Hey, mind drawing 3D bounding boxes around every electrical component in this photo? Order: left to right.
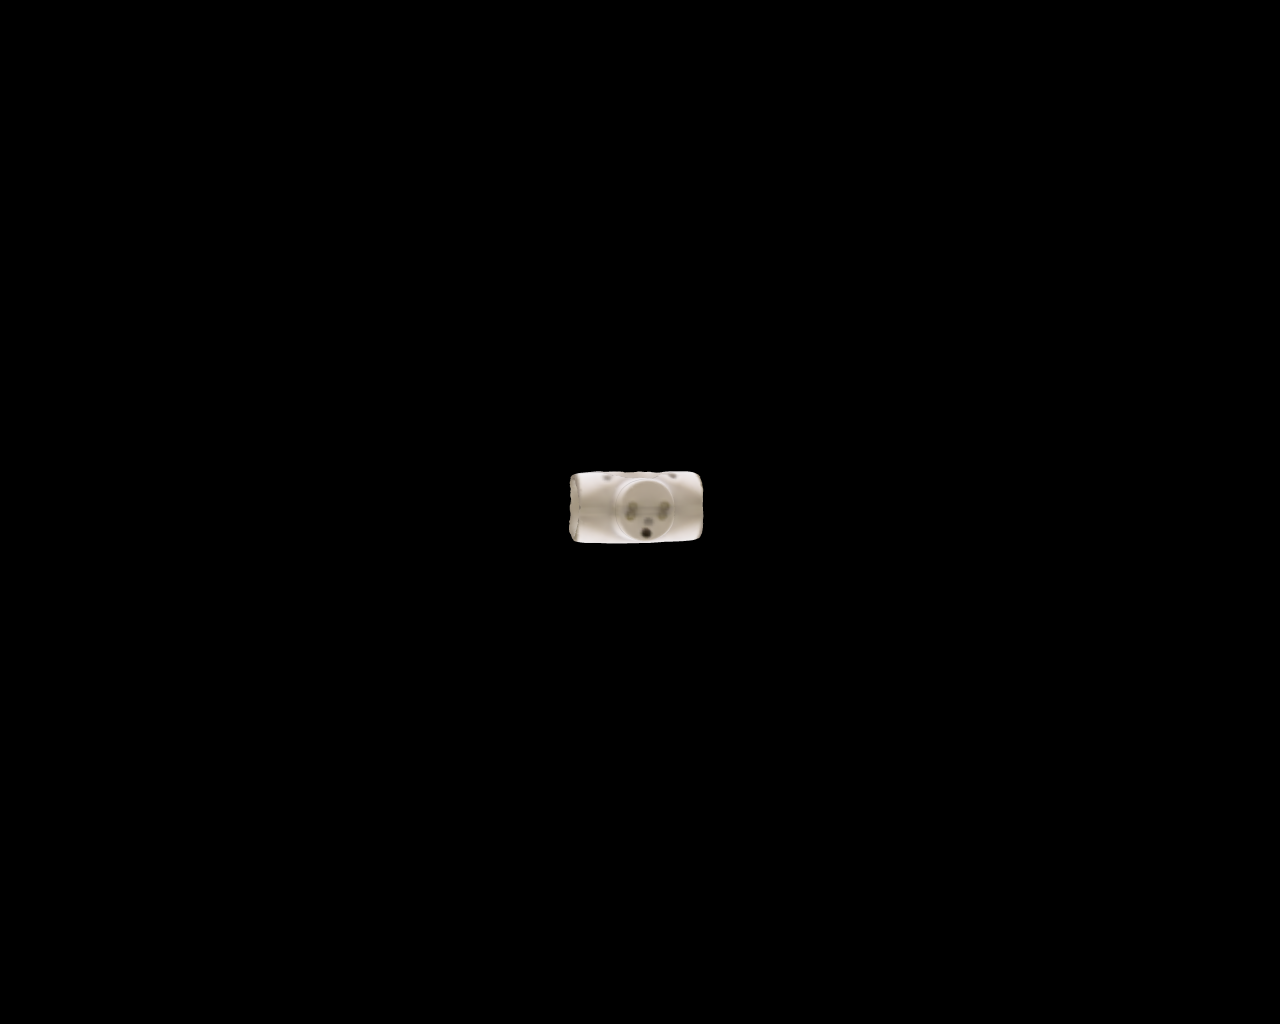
[{"bbox_3d":[0.001,-0.003,0.650,0.077,0.044,0.079,-1,4,-11],"label":"electrical component"}]
